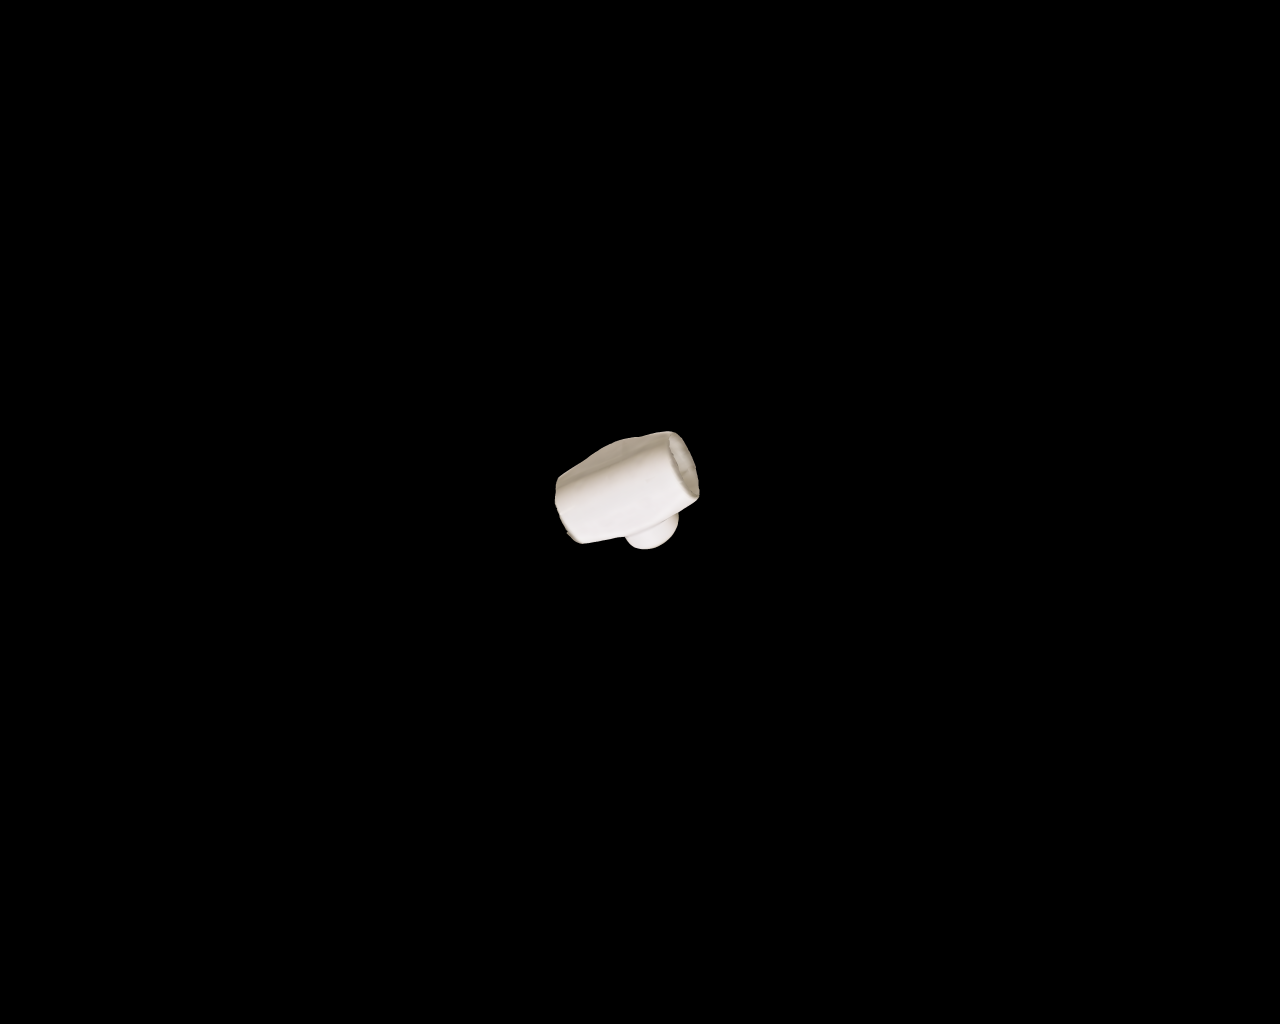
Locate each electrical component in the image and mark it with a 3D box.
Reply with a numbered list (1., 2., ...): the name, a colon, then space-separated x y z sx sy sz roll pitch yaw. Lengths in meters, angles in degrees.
1. electrical component: 0.001 -0.003 0.650 0.077 0.079 0.044 -22 38 18
